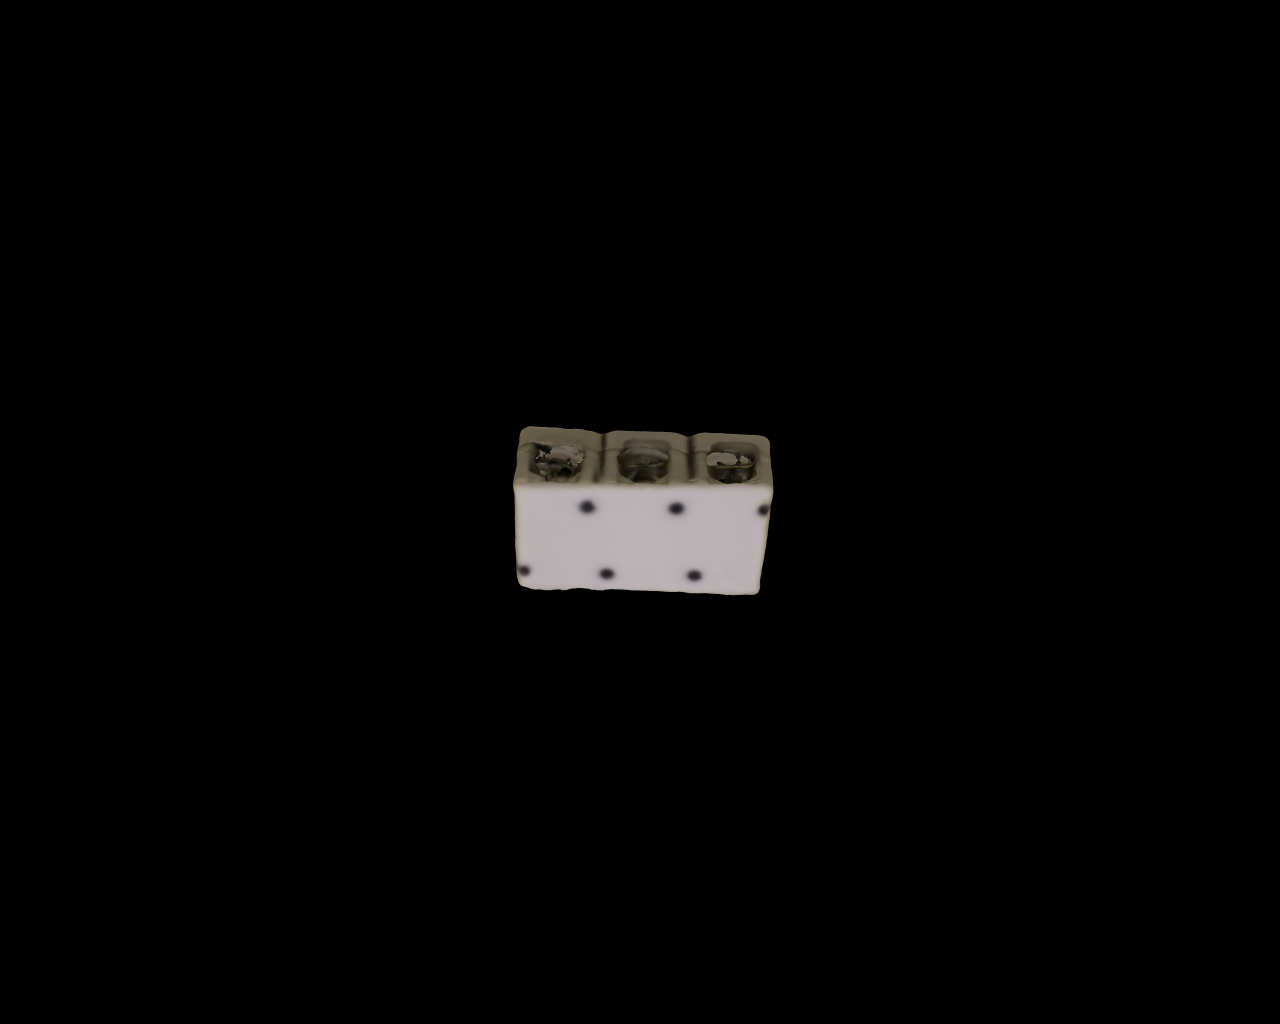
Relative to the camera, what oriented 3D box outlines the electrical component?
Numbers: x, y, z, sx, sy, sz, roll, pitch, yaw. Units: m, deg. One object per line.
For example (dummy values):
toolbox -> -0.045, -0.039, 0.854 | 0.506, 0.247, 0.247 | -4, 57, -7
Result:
electrical component -> 0.001, -0.003, 0.650 | 0.150, 0.089, 0.062 | 2, 40, -2
